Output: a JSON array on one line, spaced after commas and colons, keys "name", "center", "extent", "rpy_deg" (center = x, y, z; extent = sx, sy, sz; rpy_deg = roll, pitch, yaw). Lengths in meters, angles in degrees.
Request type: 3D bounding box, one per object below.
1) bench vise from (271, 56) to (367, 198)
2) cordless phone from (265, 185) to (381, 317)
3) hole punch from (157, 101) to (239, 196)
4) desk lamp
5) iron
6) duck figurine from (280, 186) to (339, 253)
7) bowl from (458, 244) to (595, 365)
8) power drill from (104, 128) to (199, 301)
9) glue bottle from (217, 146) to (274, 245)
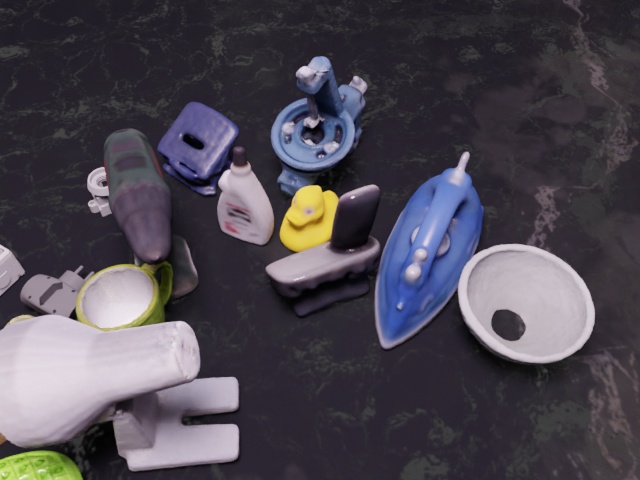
[{"name": "bench vise", "center": [-0.001, -0.192, 0.830], "extent": [0.121, 0.220, 0.207], "rpy_deg": [12, 55, 6]}, {"name": "cordless phone", "center": [0.007, 0.003, 0.712], "extent": [0.148, 0.185, 0.094], "rpy_deg": [-22, 58, -17]}, {"name": "hole punch", "center": [-0.180, -0.138, 0.861], "extent": [0.108, 0.091, 0.101], "rpy_deg": [31, 59, 19]}, {"name": "desk lamp", "center": [-0.191, 0.151, 0.578], "extent": [0.203, 0.213, 0.118], "rpy_deg": [-4, 54, -5]}, {"name": "iron", "center": [0.141, 0.008, 0.742], "extent": [0.118, 0.141, 0.258], "rpy_deg": [22, 56, 13]}, {"name": "duck figurine", "center": [-0.012, -0.042, 0.804], "extent": [0.077, 0.086, 0.105], "rpy_deg": [36, 60, 21]}, {"name": "bowl", "center": [0.251, 0.091, 0.729], "extent": [0.167, 0.075, 0.167], "rpy_deg": [1, 54, -2]}, {"name": "power drill", "center": [-0.206, -0.016, 0.700], "extent": [0.076, 0.208, 0.229], "rpy_deg": [-18, 57, -15]}, {"name": "glue bottle", "center": [-0.102, -0.061, 0.759], "extent": [0.078, 0.173, 0.037], "rpy_deg": [15, 55, 9]}]
